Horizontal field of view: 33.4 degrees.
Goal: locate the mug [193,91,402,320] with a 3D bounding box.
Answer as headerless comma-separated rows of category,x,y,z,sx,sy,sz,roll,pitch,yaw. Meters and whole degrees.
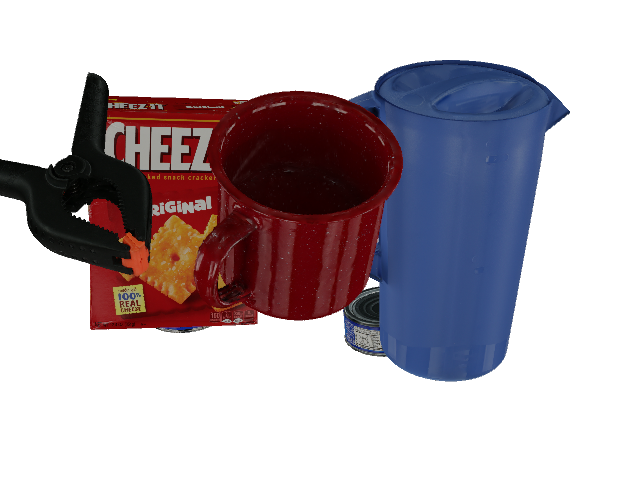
mug,-0.018,-0.008,0.526,0.093,0.081,0.117,32,51,21

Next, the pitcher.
pitcher,0.094,-0.013,0.849,0.149,0.243,0.144,20,33,31

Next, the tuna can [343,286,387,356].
tuna can,0.064,0.075,1.018,0.086,0.034,0.086,-5,23,2

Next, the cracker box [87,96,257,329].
cracker box,-0.137,-0.024,1.013,0.164,0.214,0.072,0,20,-12

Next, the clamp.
clamp,-0.186,-0.051,0.821,0.210,0.036,0.164,36,58,29

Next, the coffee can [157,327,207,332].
coffee can,-0.161,0.021,1.234,0.103,0.140,0.103,-5,26,2
